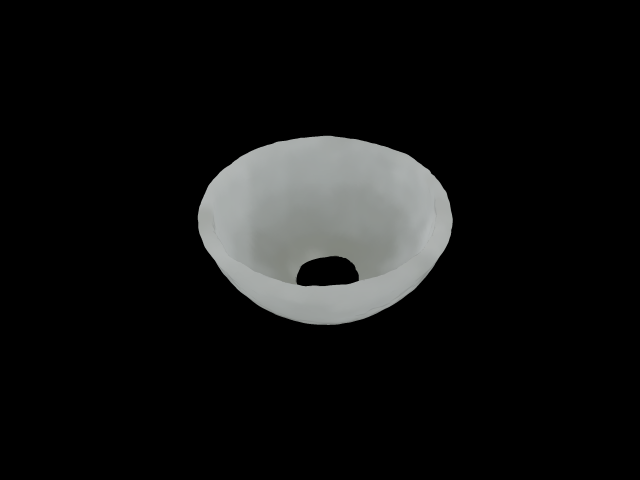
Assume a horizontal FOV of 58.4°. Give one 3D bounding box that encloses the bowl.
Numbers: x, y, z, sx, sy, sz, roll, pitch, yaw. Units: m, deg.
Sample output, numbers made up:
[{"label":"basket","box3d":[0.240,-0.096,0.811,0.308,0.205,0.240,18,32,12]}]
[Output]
[{"label":"bowl","box3d":[0.004,0.001,0.400,0.167,0.075,0.167,0,43,0]}]
